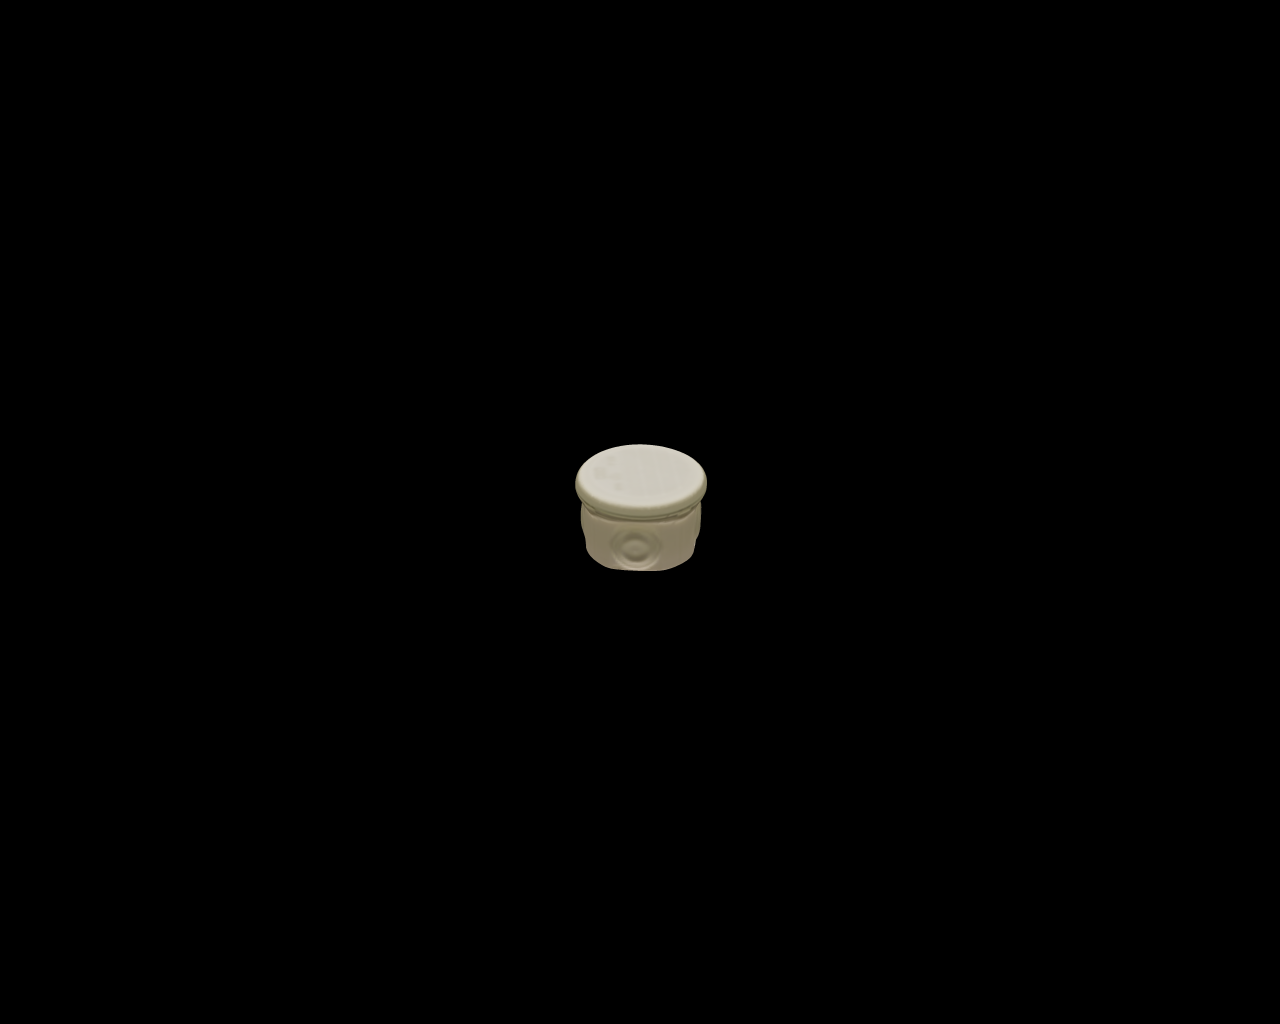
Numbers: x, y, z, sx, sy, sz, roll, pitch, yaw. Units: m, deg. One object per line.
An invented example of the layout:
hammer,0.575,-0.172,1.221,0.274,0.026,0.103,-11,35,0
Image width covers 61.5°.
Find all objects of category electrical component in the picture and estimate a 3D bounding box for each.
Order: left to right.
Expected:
electrical component,0.001,-0.003,0.650,0.080,0.050,0.080,0,32,0
